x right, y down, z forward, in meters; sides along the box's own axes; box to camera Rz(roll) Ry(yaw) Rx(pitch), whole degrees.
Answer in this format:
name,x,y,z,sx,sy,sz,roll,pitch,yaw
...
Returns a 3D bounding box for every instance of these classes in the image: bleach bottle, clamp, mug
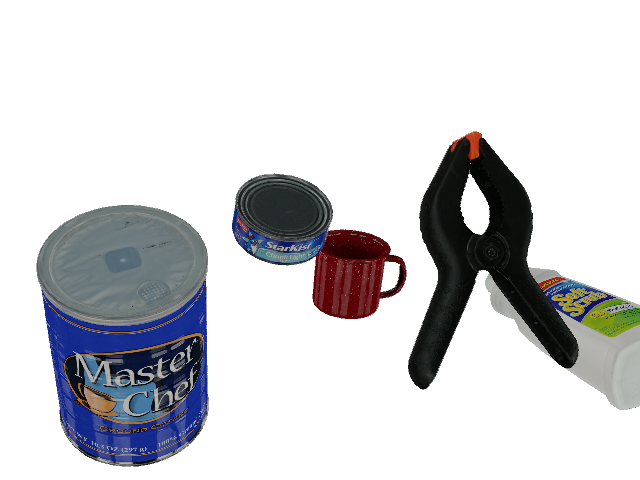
name,x,y,z,sx,sy,sz,roll,pitch,yaw
bleach bottle,0.240,0.079,1.043,0.102,0.068,0.251,-16,22,-24
clamp,0.099,0.017,0.712,0.120,0.171,0.039,-14,-4,-22
mug,0.046,0.042,1.285,0.117,0.081,0.093,1,23,-10

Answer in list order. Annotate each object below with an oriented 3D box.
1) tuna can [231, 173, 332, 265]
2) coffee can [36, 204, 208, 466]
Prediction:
name,x,y,z,sx,sy,sz,roll,pitch,yaw
tuna can,-0.034,-0.018,0.935,0.086,0.034,0.086,8,42,-7
coffee can,-0.124,0.063,0.691,0.103,0.140,0.103,3,41,-2
